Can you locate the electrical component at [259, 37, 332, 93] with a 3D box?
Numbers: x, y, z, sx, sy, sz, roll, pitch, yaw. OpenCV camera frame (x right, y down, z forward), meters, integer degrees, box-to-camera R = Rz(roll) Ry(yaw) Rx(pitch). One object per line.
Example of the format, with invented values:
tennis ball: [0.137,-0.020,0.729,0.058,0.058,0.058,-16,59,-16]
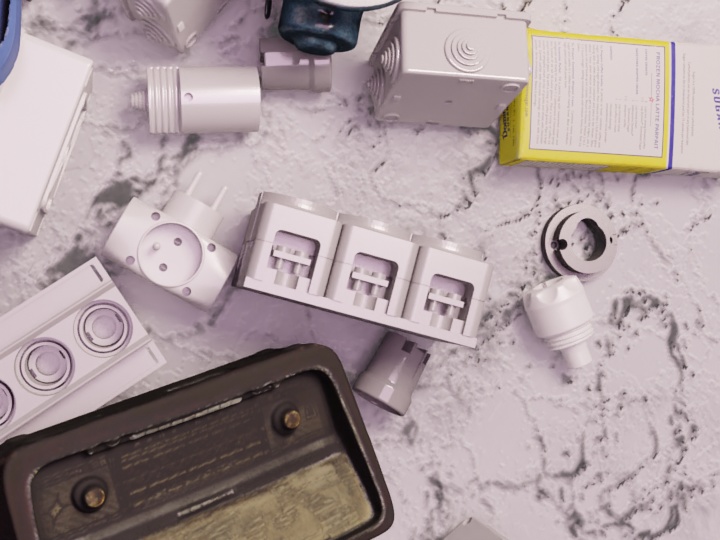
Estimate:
electrical component: [-0.043,-0.138,0.717,0.046,0.040,0.040,-3,90,-6]

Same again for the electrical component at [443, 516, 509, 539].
electrical component: [0.063,0.226,0.714,0.113,0.078,0.057,-40,100,-10]

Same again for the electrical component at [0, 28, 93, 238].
electrical component: [-0.204,-0.078,0.647,0.056,0.109,0.108,21,85,-13]

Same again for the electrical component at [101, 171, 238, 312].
electrical component: [-0.114,-0.025,0.697,0.077,0.044,0.079,30,83,-10]

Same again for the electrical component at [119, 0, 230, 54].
electrical component: [-0.107,-0.193,0.675,0.048,0.099,0.099,38,82,4]

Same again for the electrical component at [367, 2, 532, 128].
electrical component: [0.058,-0.131,0.708,0.100,0.099,0.048,2,76,-12]

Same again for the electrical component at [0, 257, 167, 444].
electrical component: [-0.194,0.058,0.670,0.121,0.063,0.078,-34,96,-10]

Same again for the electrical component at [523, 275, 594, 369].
electrical component: [0.143,0.038,0.751,0.043,0.043,0.062,-24,95,-11]

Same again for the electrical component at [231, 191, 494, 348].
electrical component: [0.000,0.000,0.698,0.150,0.089,0.061,15,86,-11]

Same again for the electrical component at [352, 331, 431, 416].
electrical component: [0.023,0.070,0.728,0.040,0.040,0.046,31,78,-10]

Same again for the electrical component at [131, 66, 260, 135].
electrical component: [-0.108,-0.111,0.701,0.081,0.043,0.043,-3,90,-12]
